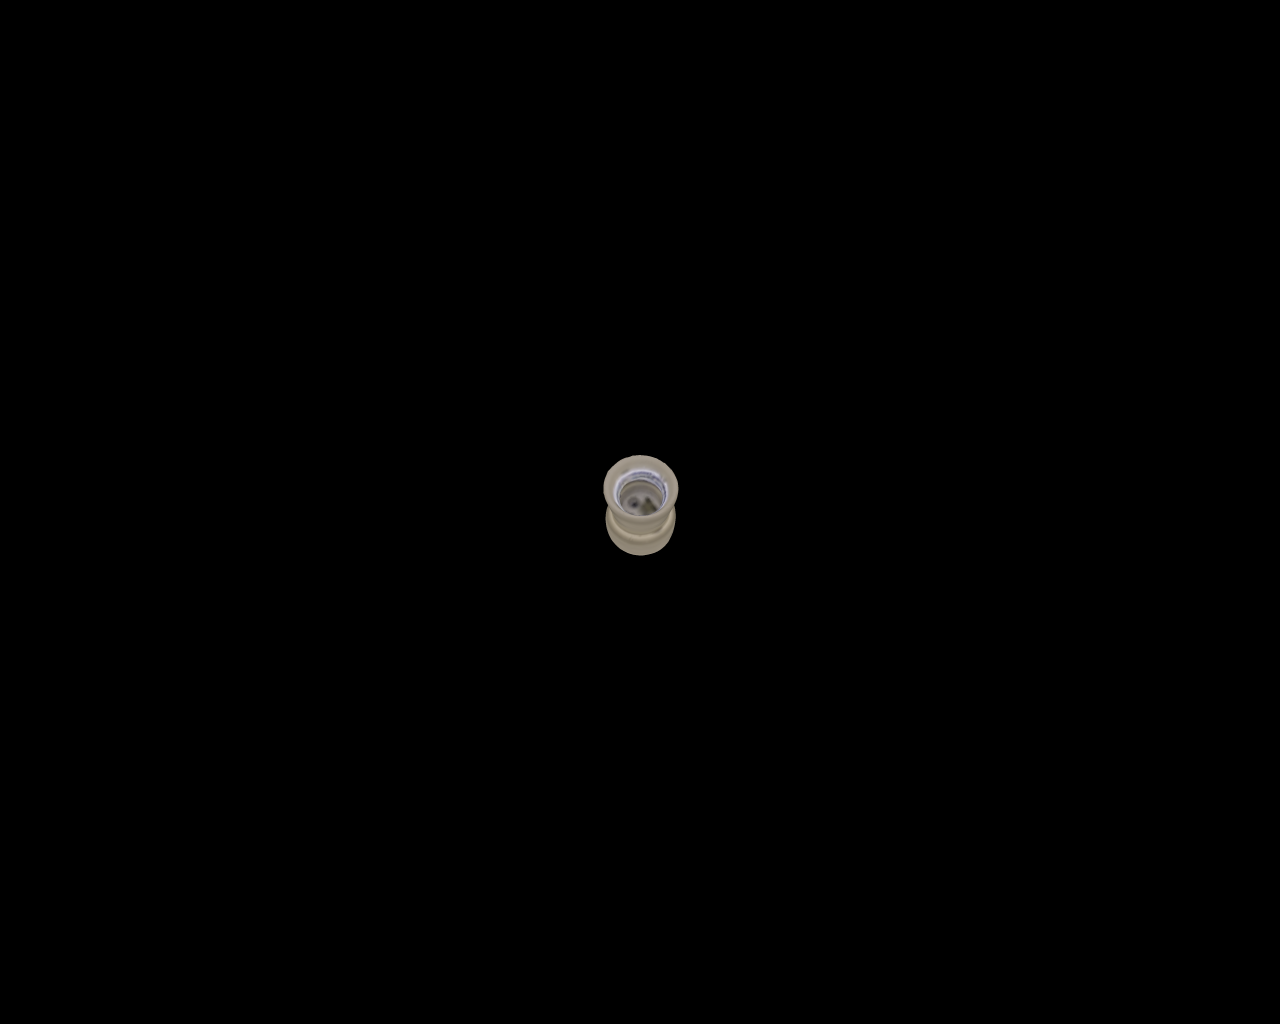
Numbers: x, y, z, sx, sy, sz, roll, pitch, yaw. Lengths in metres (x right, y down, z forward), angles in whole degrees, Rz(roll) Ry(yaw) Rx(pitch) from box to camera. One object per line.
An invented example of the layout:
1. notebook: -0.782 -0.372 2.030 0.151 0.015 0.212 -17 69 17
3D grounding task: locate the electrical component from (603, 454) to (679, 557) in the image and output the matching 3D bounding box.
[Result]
1. electrical component: 0.001 -0.003 0.650 0.045 0.045 0.055 0 -28 0
